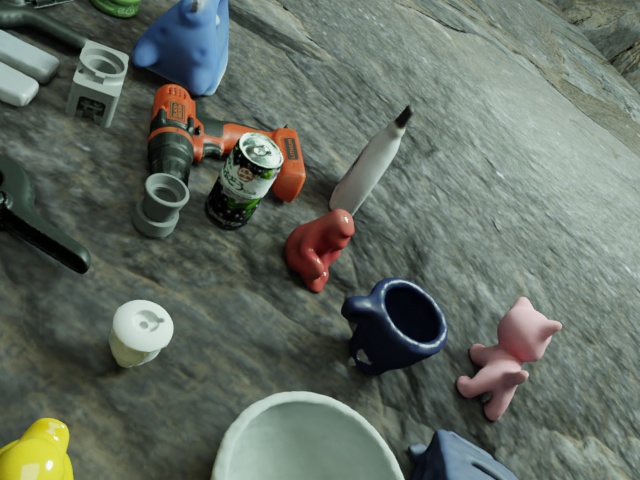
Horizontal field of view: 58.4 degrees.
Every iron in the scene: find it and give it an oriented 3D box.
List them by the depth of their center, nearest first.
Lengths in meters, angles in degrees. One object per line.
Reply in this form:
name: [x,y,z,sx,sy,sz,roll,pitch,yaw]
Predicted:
iron: [-0.163,-0.313,0.794,0.119,0.141,0.258,25,40,-15]

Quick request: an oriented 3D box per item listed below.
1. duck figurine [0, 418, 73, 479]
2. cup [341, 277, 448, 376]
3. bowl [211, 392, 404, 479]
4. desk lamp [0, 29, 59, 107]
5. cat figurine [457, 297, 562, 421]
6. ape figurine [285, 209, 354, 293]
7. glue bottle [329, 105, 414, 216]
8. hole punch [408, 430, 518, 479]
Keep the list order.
duck figurine: [-0.187,0.161,0.353,0.078,0.086,0.104,26,40,-14]
cup: [0.061,0.097,0.597,0.118,0.095,0.091,15,44,-25]
bowl: [-0.016,0.209,0.445,0.168,0.074,0.167,21,42,-20]
desk lamp: [-0.352,-0.276,0.557,0.204,0.213,0.118,24,41,-16]
cat figurine: [0.230,0.131,0.674,0.067,0.117,0.128,38,39,1]
ape figurine: [0.006,0.002,0.651,0.078,0.092,0.076,-18,64,-46]
glue bottle: [0.071,-0.107,0.745,0.037,0.173,0.078,30,39,-9]
hole punch: [0.142,0.231,0.529,0.109,0.091,0.101,34,39,-5]
